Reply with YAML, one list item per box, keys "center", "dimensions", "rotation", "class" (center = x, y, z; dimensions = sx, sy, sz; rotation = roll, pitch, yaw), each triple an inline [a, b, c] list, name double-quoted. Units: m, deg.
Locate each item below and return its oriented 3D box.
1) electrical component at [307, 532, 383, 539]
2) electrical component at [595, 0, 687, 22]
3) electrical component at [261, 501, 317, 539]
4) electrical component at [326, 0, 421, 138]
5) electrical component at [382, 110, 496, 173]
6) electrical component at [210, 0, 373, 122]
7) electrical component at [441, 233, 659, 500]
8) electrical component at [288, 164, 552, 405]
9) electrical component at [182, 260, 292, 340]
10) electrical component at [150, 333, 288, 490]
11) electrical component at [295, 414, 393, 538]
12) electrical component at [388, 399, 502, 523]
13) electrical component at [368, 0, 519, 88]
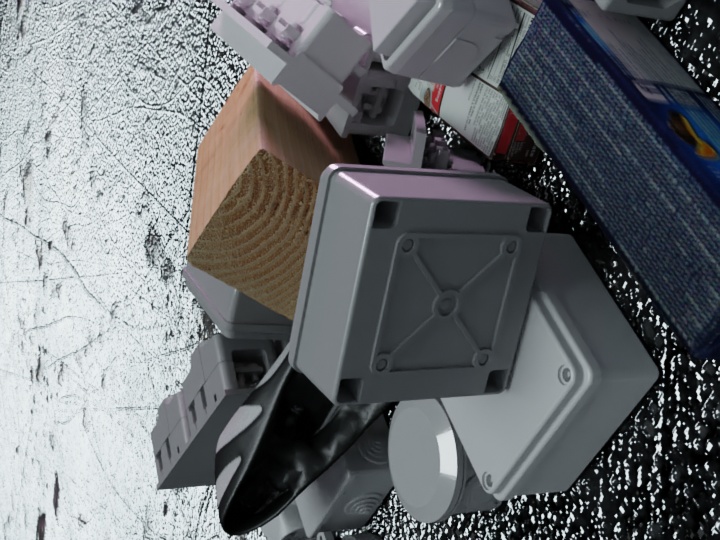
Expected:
- center: [-0.012, 0.216, 0.785]
  dimensions: [0.045, 0.055, 0.045]
  rotation: [-2, 88, 62]
  class: "electrical component"
- center: [0.137, -0.174, 0.531]
  dimensions: [0.065, 0.047, 0.076]
  rotation: [-62, 38, 41]
  class: "electrical component"
- center: [-0.055, 0.179, 0.877]
  dimensions: [0.077, 0.043, 0.079]
  rotation: [62, 140, 41]
  class: "electrical component"
- center: [-0.006, -0.187, 0.781]
  dimensions: [0.186, 0.060, 0.105]
  rotation: [58, 137, 45]
  class: "electrical component"
- center: [0.042, -0.048, 0.640]
  dimensions: [0.121, 0.063, 0.078]
  rotation: [-80, 0, -76]
  class: "electrical component"
- center: [-0.045, -0.155, 0.711]
  dimensions: [0.063, 0.079, 0.121]
  rotation: [-51, 38, 7]
  class: "electrical component"
- center: [0.094, 0.051, 0.593]
  dimensions: [0.108, 0.056, 0.108]
  rotation: [-64, 37, 38]
  class: "electrical component"
- center: [0.029, 0.007, 0.540]
  dimensions: [0.056, 0.109, 0.108]
  rotation: [37, 121, 53]
  class: "electrical component"
- center: [-0.070, 0.008, 0.843]
  dimensions: [0.109, 0.109, 0.056]
  rotation: [42, 122, 54]
  class: "electrical component"
- center: [-0.097, 0.115, 0.893]
  dimensions: [0.186, 0.105, 0.060]
  rotation: [-52, 46, 48]
  class: "electrical component"
- center: [-0.015, 0.138, 0.801]
  dimensions: [0.099, 0.048, 0.099]
  rotation: [-61, 39, 41]
  class: "electrical component"
- center: [0.055, 0.115, 0.669]
  dimensions: [0.080, 0.051, 0.080]
  rotation: [-3, 87, 61]
  class: "electrical component"
- center: [0.039, -0.163, 0.616]
  dimensions: [0.062, 0.061, 0.096]
  rotation: [-42, 50, 47]
  class: "electrical component"
